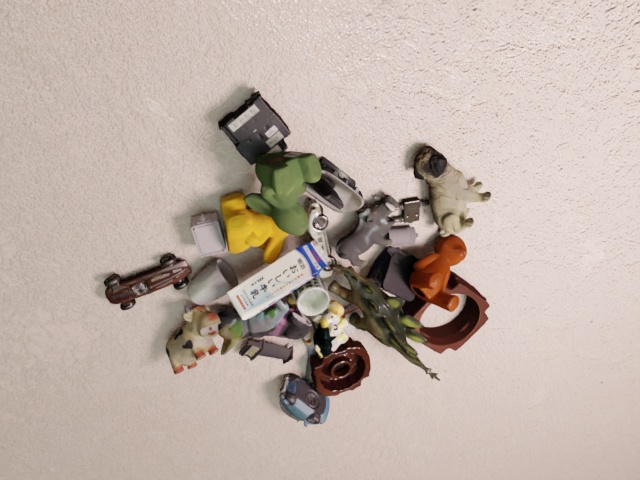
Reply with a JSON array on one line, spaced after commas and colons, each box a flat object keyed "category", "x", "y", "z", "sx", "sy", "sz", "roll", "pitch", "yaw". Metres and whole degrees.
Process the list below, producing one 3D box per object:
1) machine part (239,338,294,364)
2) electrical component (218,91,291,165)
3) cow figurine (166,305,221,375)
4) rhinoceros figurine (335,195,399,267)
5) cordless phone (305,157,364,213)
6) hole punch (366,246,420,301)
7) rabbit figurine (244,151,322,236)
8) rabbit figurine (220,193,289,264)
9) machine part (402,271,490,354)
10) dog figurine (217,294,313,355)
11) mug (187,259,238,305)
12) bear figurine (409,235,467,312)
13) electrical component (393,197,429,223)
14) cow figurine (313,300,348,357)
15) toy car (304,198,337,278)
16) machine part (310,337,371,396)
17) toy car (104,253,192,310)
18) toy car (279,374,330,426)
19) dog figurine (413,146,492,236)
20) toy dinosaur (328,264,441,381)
[{"category": "machine part", "x": -0.138, "y": 0.293, "z": 1.416, "sx": 0.139, "sy": 0.039, "sz": 0.084, "roll": 14, "pitch": 133, "yaw": -24}, {"category": "electrical component", "x": -0.130, "y": -0.226, "z": 1.128, "sx": 0.115, "sy": 0.058, "sz": 0.134, "roll": -35, "pitch": 120, "yaw": 10}, {"category": "cow figurine", "x": -0.308, "y": 0.232, "z": 1.308, "sx": 0.195, "sy": 0.085, "sz": 0.127, "roll": -39, "pitch": 77, "yaw": 34}, {"category": "rhinoceros figurine", "x": 0.114, "y": -0.025, "z": 1.280, "sx": 0.190, "sy": 0.073, "sz": 0.112, "roll": -46, "pitch": 123, "yaw": 1}, {"category": "cordless phone", "x": 0.041, "y": -0.094, "z": 1.167, "sx": 0.146, "sy": 0.184, "sz": 0.088, "roll": 35, "pitch": 101, "yaw": -27}, {"category": "hole punch", "x": 0.192, "y": 0.084, "z": 1.368, "sx": 0.142, "sy": 0.092, "sz": 0.115, "roll": 27, "pitch": 81, "yaw": -24}, {"category": "rabbit figurine", "x": -0.082, "y": -0.087, "z": 1.105, "sx": 0.121, "sy": 0.159, "sz": 0.170, "roll": -36, "pitch": 126, "yaw": -44}, {"category": "rabbit figurine", "x": -0.128, "y": -0.025, "z": 1.206, "sx": 0.173, "sy": 0.122, "sz": 0.162, "roll": -16, "pitch": 125, "yaw": -13}, {"category": "machine part", "x": 0.335, "y": 0.193, "z": 1.451, "sx": 0.201, "sy": 0.087, "sz": 0.201, "roll": 33, "pitch": 108, "yaw": -26}, {"category": "dog figurine", "x": -0.151, "y": 0.215, "z": 1.342, "sx": 0.219, "sy": 0.109, "sz": 0.191, "roll": -35, "pitch": 123, "yaw": 12}, {"category": "mug", "x": -0.255, "y": 0.107, "z": 1.279, "sx": 0.107, "sy": 0.081, "sz": 0.109, "roll": -32, "pitch": 158, "yaw": 8}, {"category": "bear figurine", "x": 0.313, "y": 0.064, "z": 1.320, "sx": 0.196, "sy": 0.132, "sz": 0.120, "roll": -45, "pitch": 114, "yaw": -17}, {"category": "electrical component", "x": 0.222, "y": -0.071, "z": 1.315, "sx": 0.094, "sy": 0.021, "sz": 0.063, "roll": -11, "pitch": 121, "yaw": -8}, {"category": "cow figurine", "x": 0.018, "y": 0.222, "z": 1.345, "sx": 0.098, "sy": 0.068, "sz": 0.167, "roll": -40, "pitch": 147, "yaw": -29}, {"category": "toy car", "x": -0.003, "y": -0.004, "z": 1.270, "sx": 0.056, "sy": 0.074, "sz": 0.201, "roll": -15, "pitch": 121, "yaw": -4}, {"category": "machine part", "x": 0.055, "y": 0.347, "z": 1.481, "sx": 0.179, "sy": 0.056, "sz": 0.179, "roll": -9, "pitch": 122, "yaw": -15}, {"category": "toy car", "x": -0.400, "y": 0.100, "z": 1.250, "sx": 0.202, "sy": 0.053, "sz": 0.089, "roll": -19, "pitch": 118, "yaw": -1}, {"category": "toy car", "x": -0.058, "y": 0.454, "z": 1.498, "sx": 0.161, "sy": 0.109, "sz": 0.103, "roll": 35, "pitch": 127, "yaw": -18}, {"category": "dog figurine", "x": 0.278, "y": -0.111, "z": 1.271, "sx": 0.190, "sy": 0.121, "sz": 0.172, "roll": 27, "pitch": 101, "yaw": -12}, {"category": "toy dinosaur", "x": 0.161, "y": 0.203, "z": 1.324, "sx": 0.105, "sy": 0.199, "sz": 0.470, "roll": -49, "pitch": 127, "yaw": -11}]
